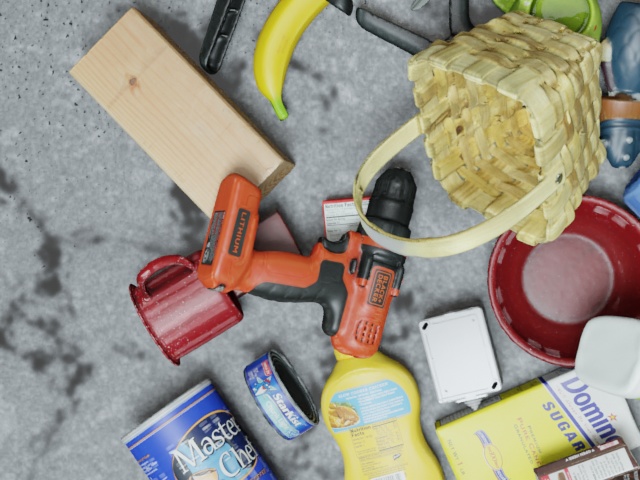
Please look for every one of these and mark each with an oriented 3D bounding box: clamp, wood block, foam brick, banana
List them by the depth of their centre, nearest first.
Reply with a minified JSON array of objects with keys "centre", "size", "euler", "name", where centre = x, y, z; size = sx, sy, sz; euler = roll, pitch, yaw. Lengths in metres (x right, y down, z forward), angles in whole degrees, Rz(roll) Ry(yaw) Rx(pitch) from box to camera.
[{"centre":[0.130,-0.195,1.034],"size":[0.120,0.039,0.171],"euler":[-41,92,14],"name":"clamp"},{"centre":[-0.130,-0.116,1.038],"size":[0.091,0.090,0.206],"euler":[-44,86,5],"name":"wood block"},{"centre":[-0.070,-0.272,1.042],"size":[0.165,0.036,0.210],"euler":[-26,72,19],"name":"clamp"},{"centre":[-0.061,0.015,1.044],"size":[0.078,0.053,0.051],"euler":[-32,86,-3],"name":"foam brick"},{"centre":[-0.012,-0.217,1.053],"size":[0.069,0.037,0.198],"euler":[31,93,-1],"name":"banana"}]

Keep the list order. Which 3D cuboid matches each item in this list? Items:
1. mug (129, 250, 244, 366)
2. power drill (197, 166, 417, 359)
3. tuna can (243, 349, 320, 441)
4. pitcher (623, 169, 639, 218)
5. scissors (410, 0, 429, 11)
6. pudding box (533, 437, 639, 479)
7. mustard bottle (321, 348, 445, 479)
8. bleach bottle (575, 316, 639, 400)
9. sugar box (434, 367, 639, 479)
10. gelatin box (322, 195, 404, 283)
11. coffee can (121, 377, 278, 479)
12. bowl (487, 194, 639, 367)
[{"centre":[-0.132,0.055,1.030],"size":[0.081,0.117,0.093],"euler":[-31,43,0],"name":"mug"},{"centre":[-0.006,0.001,0.976],"size":[0.187,0.057,0.184],"euler":[17,81,-20],"name":"power drill"},{"centre":[-0.037,0.150,1.030],"size":[0.034,0.086,0.086],"euler":[-33,87,7],"name":"tuna can"},{"centre":[0.405,-0.004,0.969],"size":[0.243,0.149,0.145],"euler":[43,108,6],"name":"pitcher"},{"centre":[0.180,-0.290,1.042],"size":[0.096,0.016,0.202],"euler":[31,96,3],"name":"scissors"},{"centre":[0.251,0.234,0.989],"size":[0.090,0.113,0.039],"euler":[-22,48,5],"name":"pudding box"},{"centre":[0.053,0.172,1.033],"size":[0.096,0.058,0.191],"euler":[-17,88,11],"name":"mustard bottle"},{"centre":[0.359,0.130,0.955],"size":[0.250,0.103,0.068],"euler":[16,87,-18],"name":"bleach bottle"},{"centre":[0.209,0.185,1.023],"size":[0.176,0.048,0.093],"euler":[-25,89,7],"name":"sugar box"},{"centre":[0.043,0.001,1.050],"size":[0.073,0.030,0.089],"euler":[-5,89,7],"name":"gelatin box"},{"centre":[-0.110,0.219,1.029],"size":[0.103,0.102,0.140],"euler":[-36,87,5],"name":"coffee can"},{"centre":[0.239,0.038,1.015],"size":[0.162,0.055,0.162],"euler":[0,90,6],"name":"bowl"}]
